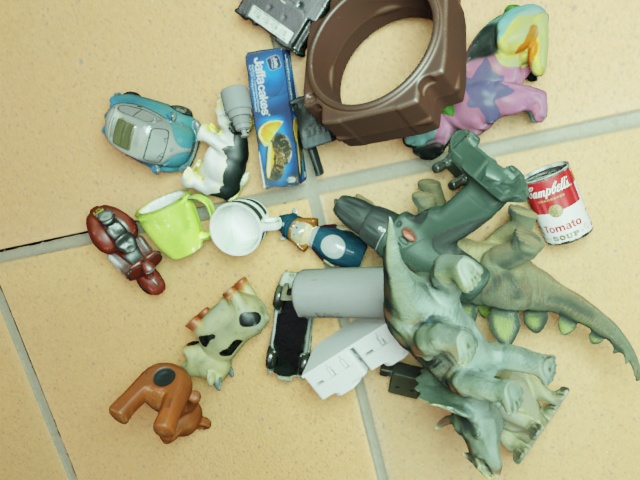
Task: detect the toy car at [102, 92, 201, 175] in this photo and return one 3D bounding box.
[{"bbox_3d":[-0.276,-0.170,0.841,0.162,0.103,0.109,25,108,2],"label":"toy car"}]

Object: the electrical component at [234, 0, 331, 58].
[{"bbox_3d":[-0.037,-0.348,0.763,0.115,0.058,0.134,36,109,-2],"label":"electrical component"}]

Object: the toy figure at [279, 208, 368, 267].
[{"bbox_3d":[-0.001,-0.004,0.857,0.155,0.057,0.064,22,71,6],"label":"toy figure"}]

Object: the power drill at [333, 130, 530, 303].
[{"bbox_3d":[0.141,-0.037,0.685,0.232,0.086,0.207,40,126,8],"label":"power drill"}]

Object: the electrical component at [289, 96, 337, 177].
[{"bbox_3d":[-0.002,-0.158,0.801,0.048,0.075,0.119,-16,98,16],"label":"electrical component"}]

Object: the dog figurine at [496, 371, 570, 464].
[{"bbox_3d":[0.274,0.243,0.865,0.191,0.121,0.172,33,139,31],"label":"dog figurine"}]

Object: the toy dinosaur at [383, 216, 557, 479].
[{"bbox_3d":[0.152,0.122,0.681,0.192,0.131,0.404,-11,120,54],"label":"toy dinosaur"}]

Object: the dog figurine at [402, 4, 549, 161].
[{"bbox_3d":[0.192,-0.209,0.732,0.219,0.108,0.191,-2,106,15],"label":"dog figurine"}]

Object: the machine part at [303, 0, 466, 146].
[{"bbox_3d":[0.081,-0.234,0.695,0.201,0.087,0.201,-5,74,32],"label":"machine part"}]

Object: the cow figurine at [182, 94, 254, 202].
[{"bbox_3d":[-0.143,-0.144,0.838,0.098,0.068,0.167,26,112,-2],"label":"cow figurine"}]

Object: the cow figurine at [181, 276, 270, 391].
[{"bbox_3d":[-0.166,0.170,0.928,0.195,0.085,0.127,-41,88,18],"label":"cow figurine"}]

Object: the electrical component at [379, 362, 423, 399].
[{"bbox_3d":[0.150,0.224,0.898,0.102,0.045,0.078,8,136,12],"label":"electrical component"}]

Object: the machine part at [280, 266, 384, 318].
[{"bbox_3d":[0.047,0.078,0.796,0.243,0.079,0.079,-3,105,26],"label":"machine part"}]

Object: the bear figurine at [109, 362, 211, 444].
[{"bbox_3d":[-0.268,0.305,0.937,0.120,0.132,0.195,15,134,11],"label":"bear figurine"}]

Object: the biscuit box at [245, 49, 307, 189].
[{"bbox_3d":[-0.065,-0.182,0.814,0.059,0.063,0.202,-5,105,11],"label":"biscuit box"}]

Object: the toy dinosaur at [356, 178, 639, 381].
[{"bbox_3d":[0.248,0.048,0.778,0.472,0.105,0.198,26,126,20],"label":"toy dinosaur"}]

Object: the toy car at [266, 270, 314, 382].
[{"bbox_3d":[-0.047,0.149,0.910,0.074,0.056,0.201,9,109,2],"label":"toy car"}]

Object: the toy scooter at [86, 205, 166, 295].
[{"bbox_3d":[-0.315,0.016,0.887,0.075,0.135,0.183,-39,100,-21],"label":"toy scooter"}]

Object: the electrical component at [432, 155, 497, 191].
[{"bbox_3d":[0.212,-0.107,0.780,0.063,0.094,0.021,53,155,21],"label":"electrical component"}]
